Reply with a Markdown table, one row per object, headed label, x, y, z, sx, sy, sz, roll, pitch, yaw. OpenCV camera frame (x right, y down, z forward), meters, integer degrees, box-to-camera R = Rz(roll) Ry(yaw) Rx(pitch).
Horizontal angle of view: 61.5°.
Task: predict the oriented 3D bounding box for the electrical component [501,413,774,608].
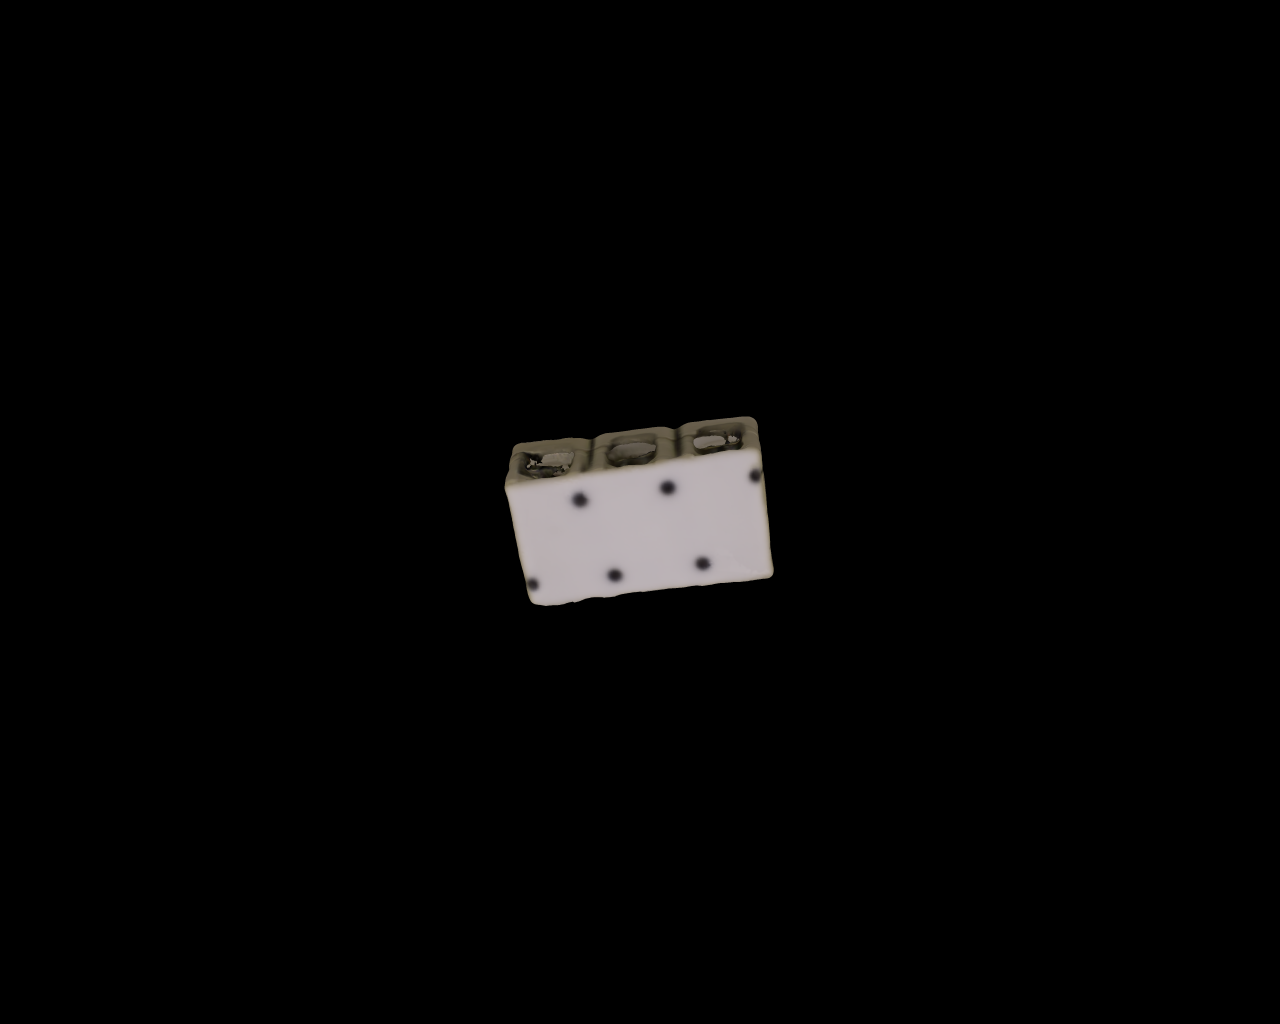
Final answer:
| label | x | y | z | sx | sy | sz | roll | pitch | yaw |
| --- | --- | --- | --- | --- | --- | --- | --- | --- | --- |
| electrical component | 0.001 | -0.003 | 0.650 | 0.150 | 0.089 | 0.062 | -6 | 27 | 3 |
